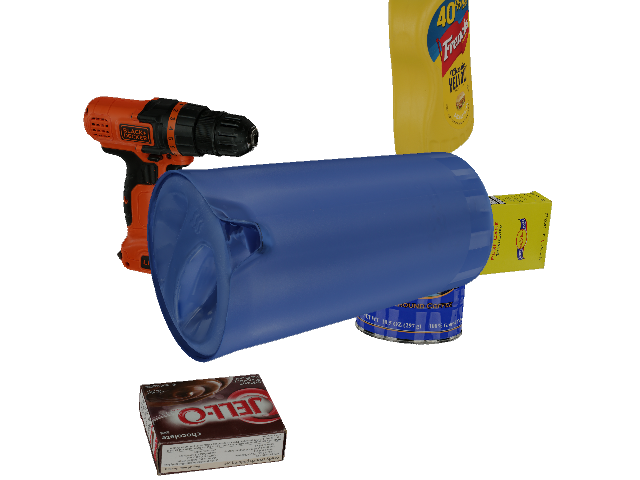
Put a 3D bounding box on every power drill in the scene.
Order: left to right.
[{"bbox_3d":[-0.144,-0.053,1.079,0.185,0.188,0.057,10,30,21],"label":"power drill"}]

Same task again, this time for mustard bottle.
[{"bbox_3d":[0.092,-0.170,0.892,0.058,0.191,0.096,13,34,31],"label":"mustard bottle"}]

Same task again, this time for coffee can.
[{"bbox_3d":[0.088,0.015,1.002,0.103,0.140,0.103,3,12,-1],"label":"coffee can"}]

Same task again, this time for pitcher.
[{"bbox_3d":[-0.001,0.003,0.794,0.242,0.145,0.149,-10,35,-30],"label":"pitcher"}]

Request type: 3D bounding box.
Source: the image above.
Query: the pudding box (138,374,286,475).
[{"bbox_3d":[-0.095,0.158,0.926,0.113,0.039,0.090,-5,26,-18],"label":"pudding box"}]

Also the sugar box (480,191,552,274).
[{"bbox_3d":[0.193,-0.005,1.303,0.176,0.093,0.048,-7,22,-21],"label":"sugar box"}]
